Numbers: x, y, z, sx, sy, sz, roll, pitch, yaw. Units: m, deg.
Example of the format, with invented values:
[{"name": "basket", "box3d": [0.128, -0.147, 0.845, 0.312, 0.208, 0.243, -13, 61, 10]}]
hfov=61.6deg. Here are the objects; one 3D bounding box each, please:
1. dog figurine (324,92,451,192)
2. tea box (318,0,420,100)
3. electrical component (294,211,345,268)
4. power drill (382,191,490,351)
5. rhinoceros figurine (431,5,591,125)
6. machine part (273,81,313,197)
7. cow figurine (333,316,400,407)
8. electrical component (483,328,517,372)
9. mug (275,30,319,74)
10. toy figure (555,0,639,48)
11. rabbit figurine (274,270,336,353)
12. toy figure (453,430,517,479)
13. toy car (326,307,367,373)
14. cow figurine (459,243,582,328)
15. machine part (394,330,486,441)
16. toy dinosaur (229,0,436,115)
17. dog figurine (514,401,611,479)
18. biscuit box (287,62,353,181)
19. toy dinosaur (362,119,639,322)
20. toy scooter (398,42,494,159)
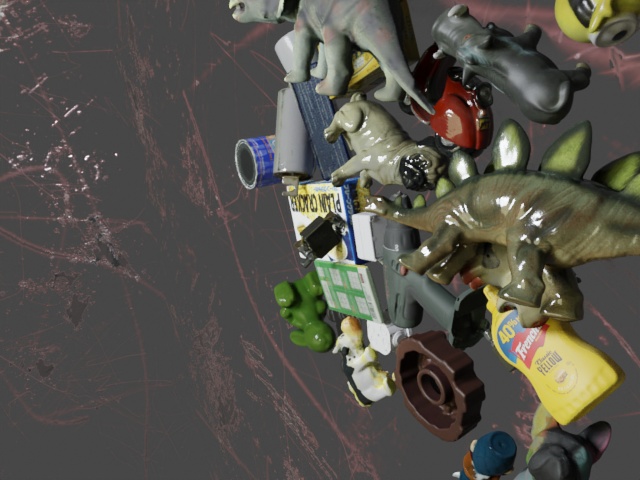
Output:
[{"name": "dog figurine", "box3d": [0.116, -0.156, 0.828, 0.191, 0.121, 0.172, -1, 102, 44]}, {"name": "tea box", "box3d": [0.072, -0.295, 0.845, 0.170, 0.068, 0.098, -8, 94, 62]}, {"name": "electrical component", "box3d": [-0.001, -0.003, 0.951, 0.045, 0.102, 0.078, 35, 158, 54]}, {"name": "power drill", "box3d": [0.169, 0.059, 0.834, 0.208, 0.086, 0.231, 32, 131, 46]}, {"name": "rhinoceros figurine", "box3d": [0.208, -0.197, 0.610, 0.190, 0.112, 0.073, 49, 145, 25]}, {"name": "machine part", "box3d": [-0.048, -0.204, 1.044, 0.079, 0.079, 0.243, -12, 74, 61]}, {"name": "cow figurine", "box3d": [0.076, 0.232, 1.031, 0.098, 0.068, 0.167, -36, 81, 27]}, {"name": "electrical component", "box3d": [0.272, 0.154, 0.754, 0.094, 0.021, 0.063, 55, 146, 30]}, {"name": "mug", "box3d": [-0.017, -0.330, 0.990, 0.110, 0.081, 0.107, -23, 92, 45]}, {"name": "toy figure", "box3d": [0.284, -0.259, 0.478, 0.180, 0.082, 0.089, 102, 161, -51]}, {"name": "rabbit figurine", "box3d": [-0.028, 0.181, 1.194, 0.170, 0.121, 0.159, 63, 156, 26]}, {"name": "toy figure", "box3d": [0.259, 0.350, 0.837, 0.154, 0.058, 0.064, 100, 149, -46]}, {"name": "toy car", "box3d": [0.065, 0.204, 1.112, 0.073, 0.056, 0.201, -18, 86, 68]}, {"name": "cow figurine", "box3d": [0.237, 0.017, 0.673, 0.127, 0.085, 0.195, -24, 64, 26]}, {"name": "machine part", "box3d": [0.196, 0.239, 0.895, 0.180, 0.056, 0.179, 35, 134, 48]}, {"name": "toy dinosaur", "box3d": [0.034, -0.300, 0.733, 0.405, 0.131, 0.192, 31, 127, 44]}, {"name": "dog figurine", "box3d": [0.306, 0.323, 0.698, 0.109, 0.191, 0.219, 18, 90, 38]}, {"name": "biscuit box", "box3d": [0.006, -0.209, 0.957, 0.059, 0.063, 0.202, -63, -44, -69]}, {"name": "toy dinosaur", "box3d": [0.239, -0.022, 0.560, 0.472, 0.105, 0.198, 15, 88, 40]}, {"name": "toy scooter", "box3d": [0.172, -0.200, 0.712, 0.184, 0.075, 0.135, 56, 146, 39]}]
